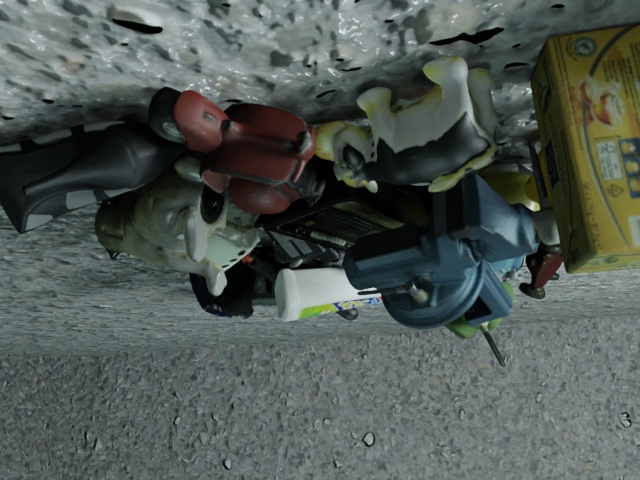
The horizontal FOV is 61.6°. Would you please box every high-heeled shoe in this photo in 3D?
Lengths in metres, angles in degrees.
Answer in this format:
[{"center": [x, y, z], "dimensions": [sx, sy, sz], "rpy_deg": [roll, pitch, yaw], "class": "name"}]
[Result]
[{"center": [-0.237, -0.071, 0.530], "dimensions": [0.145, 0.086, 0.249], "rpy_deg": [-30, -158, -32], "class": "high-heeled shoe"}]

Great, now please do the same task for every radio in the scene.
[{"center": [0.045, -0.038, 0.636], "dimensions": [0.131, 0.073, 0.229], "rpy_deg": [-16, 159, 35], "class": "radio"}]

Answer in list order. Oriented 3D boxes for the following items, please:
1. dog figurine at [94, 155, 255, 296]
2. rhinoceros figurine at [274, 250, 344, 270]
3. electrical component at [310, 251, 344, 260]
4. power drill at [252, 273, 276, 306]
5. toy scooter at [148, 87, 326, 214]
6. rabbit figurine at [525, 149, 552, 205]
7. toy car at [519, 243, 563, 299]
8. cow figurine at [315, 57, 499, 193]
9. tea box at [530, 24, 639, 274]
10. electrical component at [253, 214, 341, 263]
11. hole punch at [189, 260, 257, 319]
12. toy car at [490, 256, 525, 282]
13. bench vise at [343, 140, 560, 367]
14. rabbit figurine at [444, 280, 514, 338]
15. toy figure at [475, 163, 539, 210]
[{"center": [-0.186, -0.036, 0.592], "dimensions": [0.191, 0.121, 0.172], "rpy_deg": [14, 129, 17], "class": "dog figurine"}, {"center": [0.016, 0.022, 0.853], "dimensions": [0.190, 0.073, 0.112], "rpy_deg": [4, 164, -25], "class": "rhinoceros figurine"}, {"center": [-0.002, -0.002, 0.776], "dimensions": [0.094, 0.063, 0.021], "rpy_deg": [-5, 166, 8], "class": "electrical component"}, {"center": [-0.079, 0.096, 1.116], "dimensions": [0.232, 0.086, 0.207], "rpy_deg": [0, 172, -1], "class": "power drill"}, {"center": [-0.048, -0.070, 0.466], "dimensions": [0.135, 0.075, 0.183], "rpy_deg": [11, 167, 26], "class": "toy scooter"}, {"center": [0.307, -0.066, 0.534], "dimensions": [0.173, 0.122, 0.162], "rpy_deg": [-19, 171, -15], "class": "rabbit figurine"}, {"center": [0.354, 0.031, 0.843], "dimensions": [0.053, 0.089, 0.202], "rpy_deg": [25, -158, 27], "class": "toy car"}, {"center": [0.066, -0.078, 0.456], "dimensions": [0.167, 0.098, 0.068], "rpy_deg": [-16, 167, 39], "class": "cow figurine"}, {"center": [0.222, -0.066, 0.395], "dimensions": [0.098, 0.169, 0.068], "rpy_deg": [-4, 163, 8], "class": "tea box"}, {"center": [-0.022, -0.002, 0.711], "dimensions": [0.075, 0.048, 0.119], "rpy_deg": [-13, 127, 34], "class": "electrical component"}, {"center": [-0.177, 0.080, 0.960], "dimensions": [0.092, 0.115, 0.142], "rpy_deg": [0, 166, 18], "class": "hole punch"}, {"center": [0.251, 0.031, 0.827], "dimensions": [0.109, 0.103, 0.161], "rpy_deg": [28, 177, 17], "class": "toy car"}, {"center": [0.155, 0.032, 0.572], "dimensions": [0.224, 0.129, 0.240], "rpy_deg": [-25, 136, 21], "class": "bench vise"}, {"center": [0.258, 0.062, 0.944], "dimensions": [0.159, 0.170, 0.121], "rpy_deg": [-43, 177, -18], "class": "rabbit figurine"}, {"center": [0.207, -0.032, 0.668], "dimensions": [0.082, 0.089, 0.180], "rpy_deg": [-7, 164, -15], "class": "toy figure"}]
